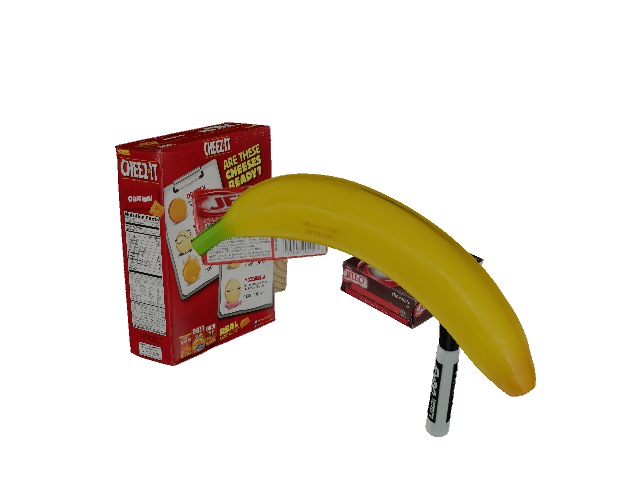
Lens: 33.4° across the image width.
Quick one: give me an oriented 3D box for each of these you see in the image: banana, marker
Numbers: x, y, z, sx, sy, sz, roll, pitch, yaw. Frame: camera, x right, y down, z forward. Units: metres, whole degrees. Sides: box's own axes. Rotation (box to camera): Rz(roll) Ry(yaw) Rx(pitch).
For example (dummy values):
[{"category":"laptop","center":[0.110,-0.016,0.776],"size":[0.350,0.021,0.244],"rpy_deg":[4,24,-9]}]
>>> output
[{"category":"banana","center":[0.032,0.012,0.567],"size":[0.198,0.070,0.037],"rpy_deg":[24,16,9]},{"category":"marker","center":[0.096,0.105,0.828],"size":[0.020,0.121,0.020],"rpy_deg":[2,37,-1]}]

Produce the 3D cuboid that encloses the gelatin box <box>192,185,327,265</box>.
[{"category":"gelatin box","center":[-0.044,-0.014,0.754],"size":[0.089,0.030,0.073],"rpy_deg":[-5,26,-8]}]

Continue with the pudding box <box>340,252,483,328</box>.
[{"category":"pudding box","center":[0.088,0.033,1.033],"size":[0.090,0.039,0.113],"rpy_deg":[28,35,32]}]

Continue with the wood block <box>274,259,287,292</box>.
[{"category":"wood block","center":[-0.127,-0.010,1.290],"size":[0.090,0.090,0.206],"rpy_deg":[-11,26,-28]}]

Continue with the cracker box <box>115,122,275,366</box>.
[{"category":"cracker box","center":[-0.122,-0.002,1.075],"size":[0.072,0.214,0.163],"rpy_deg":[9,18,35]}]
